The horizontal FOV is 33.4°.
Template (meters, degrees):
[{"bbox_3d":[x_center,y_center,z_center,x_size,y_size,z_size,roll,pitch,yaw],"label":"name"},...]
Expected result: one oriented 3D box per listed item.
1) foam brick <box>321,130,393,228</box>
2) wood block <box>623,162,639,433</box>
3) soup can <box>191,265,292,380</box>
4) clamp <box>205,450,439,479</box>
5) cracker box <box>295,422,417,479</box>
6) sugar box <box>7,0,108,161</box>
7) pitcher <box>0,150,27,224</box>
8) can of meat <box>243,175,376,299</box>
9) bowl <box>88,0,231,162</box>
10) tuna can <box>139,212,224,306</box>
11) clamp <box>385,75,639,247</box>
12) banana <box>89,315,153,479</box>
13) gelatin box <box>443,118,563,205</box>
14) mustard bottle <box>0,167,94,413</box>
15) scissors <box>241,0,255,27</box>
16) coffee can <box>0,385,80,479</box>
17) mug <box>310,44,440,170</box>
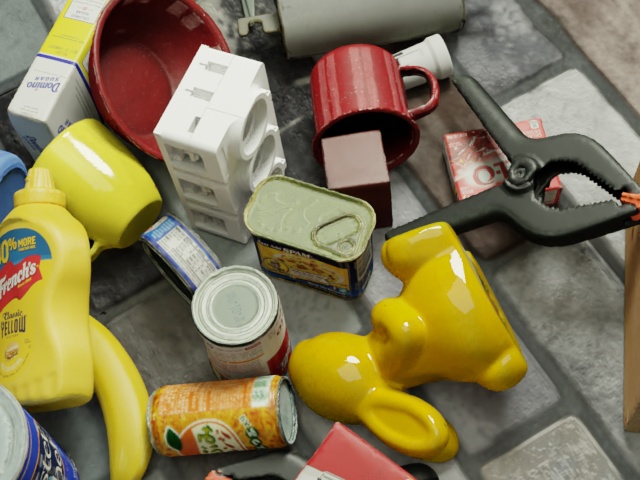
[{"bbox_3d":[0.031,-0.048,0.897,0.051,0.078,0.053,-8,63,2],"label":"foam brick"},{"bbox_3d":[0.287,0.041,0.824,0.090,0.091,0.206,5,64,7],"label":"wood block"},{"bbox_3d":[-0.060,0.071,0.829,0.068,0.102,0.068,-2,62,3],"label":"soup can"},{"bbox_3d":[0.002,0.196,0.795,0.171,0.039,0.120,25,67,12],"label":"clamp"},{"bbox_3d":[0.016,0.259,0.718,0.164,0.072,0.213,35,82,14],"label":"cracker box"},{"bbox_3d":[-0.215,-0.156,0.964,0.048,0.093,0.176,17,65,13],"label":"sugar box"},{"bbox_3d":[-0.374,-0.052,0.907,0.243,0.145,0.149,12,103,6],"label":"pitcher"},{"bbox_3d":[-0.006,0.001,0.871,0.102,0.084,0.057,17,65,13],"label":"can of meat"},{"bbox_3d":[-0.148,-0.140,0.941,0.055,0.162,0.162,-12,54,43],"label":"bowl"},{"bbox_3d":[-0.108,0.020,0.868,0.033,0.086,0.086,-41,67,-14],"label":"tuna can"},{"bbox_3d":[0.164,-0.056,0.857,0.210,0.036,0.164,8,73,34],"label":"clamp"},{"bbox_3d":[-0.177,0.117,0.851,0.069,0.037,0.198,-23,63,-7],"label":"banana"},{"bbox_3d":[0.156,-0.062,0.920,0.089,0.030,0.073,-10,63,0],"label":"gelatin box"},{"bbox_3d":[-0.220,0.036,0.838,0.096,0.058,0.191,-16,71,40],"label":"mustard bottle"},{"bbox_3d":[-0.099,-0.296,1.070,0.096,0.016,0.201,3,63,8],"label":"scissors"},{"bbox_3d":[-0.241,0.169,0.771,0.103,0.140,0.103,-2,63,3],"label":"coffee can"},{"bbox_3d":[0.046,-0.118,0.923,0.117,0.093,0.081,-17,56,15],"label":"mug"}]
